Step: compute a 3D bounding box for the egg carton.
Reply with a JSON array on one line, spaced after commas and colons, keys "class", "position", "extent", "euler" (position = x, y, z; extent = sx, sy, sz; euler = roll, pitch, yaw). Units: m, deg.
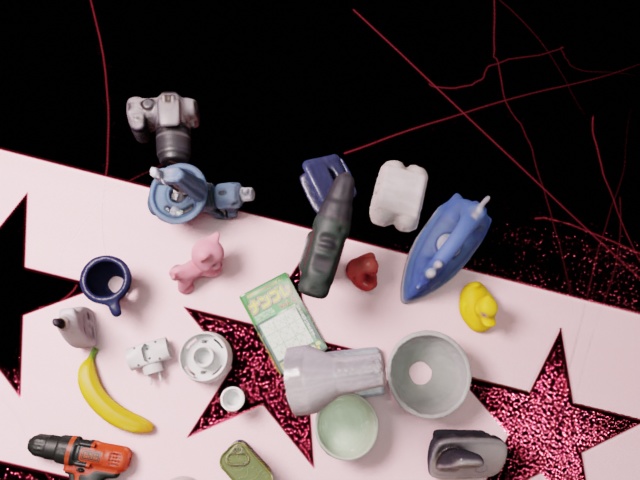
[{"class": "egg carton", "position": [0.165, -0.093, 1.206], "extent": [0.107, 0.069, 0.150], "euler": [14, 76, -2]}]

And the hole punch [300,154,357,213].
[{"class": "hole punch", "position": [0.019, -0.124, 1.187], "extent": [0.101, 0.091, 0.108], "euler": [-25, 81, -10]}]

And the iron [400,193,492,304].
[{"class": "iron", "position": [0.255, 0.018, 1.153], "extent": [0.118, 0.141, 0.258], "euler": [36, 76, 3]}]

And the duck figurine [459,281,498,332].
[{"class": "duck figurine", "position": [0.330, 0.133, 1.163], "extent": [0.077, 0.086, 0.104], "euler": [-8, 78, -7]}]

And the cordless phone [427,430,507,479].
[{"class": "cordless phone", "position": [0.283, 0.401, 1.046], "extent": [0.147, 0.185, 0.094], "euler": [-2, 77, -6]}]

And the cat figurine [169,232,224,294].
[{"class": "cat figurine", "position": [-0.235, 0.043, 1.110], "extent": [0.128, 0.117, 0.067], "euler": [-35, 82, -12]}]

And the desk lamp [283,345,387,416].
[{"class": "desk lamp", "position": [0.032, 0.245, 1.042], "extent": [0.203, 0.213, 0.118], "euler": [-7, 78, -7]}]

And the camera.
[{"class": "camera", "position": [-0.318, -0.224, 1.171], "extent": [0.143, 0.100, 0.137], "euler": [-4, 78, -7]}]

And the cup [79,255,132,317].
[{"class": "cup", "position": [-0.394, 0.094, 1.094], "extent": [0.092, 0.095, 0.118], "euler": [-21, 80, -10]}]

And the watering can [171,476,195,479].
[{"class": "watering can", "position": [-0.256, 0.472, 0.971], "extent": [0.173, 0.194, 0.101], "euler": [-11, 78, -8]}]

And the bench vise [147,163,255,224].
[{"class": "bench vise", "position": [-0.236, -0.105, 1.091], "extent": [0.207, 0.219, 0.121], "euler": [-19, 79, -9]}]

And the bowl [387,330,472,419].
[{"class": "bowl", "position": [0.207, 0.264, 1.127], "extent": [0.167, 0.074, 0.167], "euler": [1, 77, -5]}]

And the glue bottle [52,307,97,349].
[{"class": "glue bottle", "position": [-0.447, 0.154, 1.034], "extent": [0.037, 0.173, 0.078], "euler": [-9, 78, -7]}]

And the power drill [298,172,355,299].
[{"class": "power drill", "position": [0.010, 0.004, 1.097], "extent": [0.075, 0.208, 0.230], "euler": [15, 76, -2]}]

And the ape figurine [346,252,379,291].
[{"class": "ape figurine", "position": [0.093, 0.059, 1.153], "extent": [0.076, 0.092, 0.078], "euler": [25, 76, 1]}]
